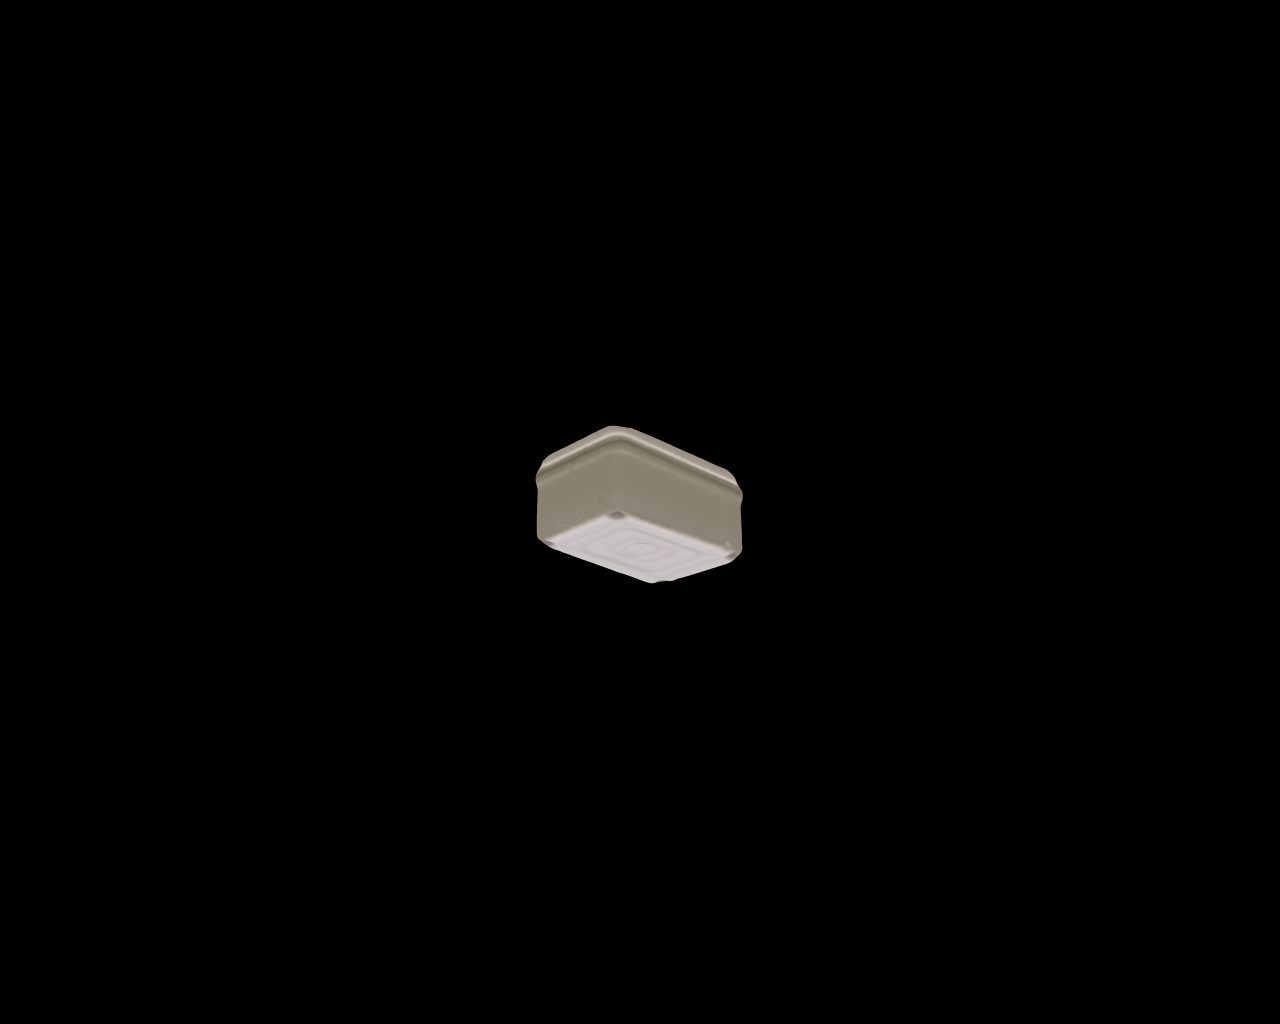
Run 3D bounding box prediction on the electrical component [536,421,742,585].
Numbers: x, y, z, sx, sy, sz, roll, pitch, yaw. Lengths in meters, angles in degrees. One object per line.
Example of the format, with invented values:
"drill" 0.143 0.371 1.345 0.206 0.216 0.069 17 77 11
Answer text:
"electrical component" 0.001 -0.003 0.650 0.078 0.057 0.113 -21 -31 40
